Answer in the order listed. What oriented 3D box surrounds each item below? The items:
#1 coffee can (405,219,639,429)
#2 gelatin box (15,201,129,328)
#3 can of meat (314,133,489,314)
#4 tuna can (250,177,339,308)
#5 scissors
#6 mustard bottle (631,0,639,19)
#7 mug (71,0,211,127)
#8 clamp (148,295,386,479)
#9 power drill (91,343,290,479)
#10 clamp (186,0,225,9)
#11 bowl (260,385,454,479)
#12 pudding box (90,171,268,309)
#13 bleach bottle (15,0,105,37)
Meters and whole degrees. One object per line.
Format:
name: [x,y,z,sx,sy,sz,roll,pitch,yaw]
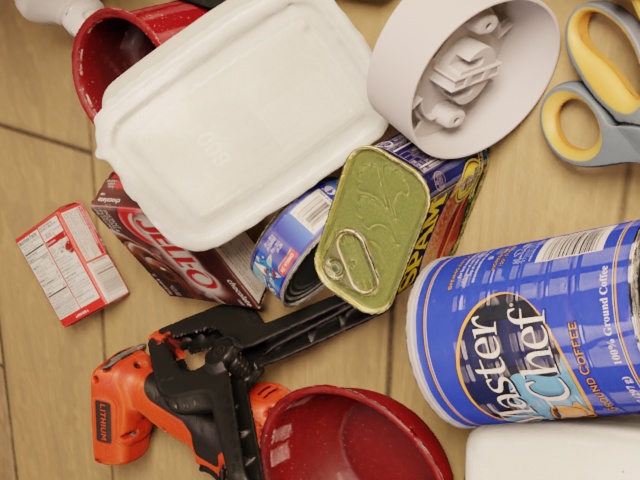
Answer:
coffee can: [0.133,0.048,0.592,0.141,0.102,0.103,-14,101,40]
gelatin box: [-0.207,0.021,0.892,0.073,0.030,0.089,-27,92,43]
can of meat: [0.051,-0.018,0.638,0.057,0.083,0.102,33,127,21]
tuna can: [-0.005,0.001,0.688,0.034,0.085,0.086,43,130,17]
scissors: [0.168,-0.031,0.540,0.096,0.016,0.202,-56,49,52]
mustard bottle: [0.142,-0.193,0.506,0.096,0.058,0.191,-9,105,35]
mug: [-0.102,-0.104,0.719,0.093,0.081,0.117,-2,108,38]
clamp: [-0.052,0.083,0.761,0.210,0.164,0.036,16,152,54]
power drill: [-0.099,0.176,0.862,0.188,0.057,0.184,18,116,28]
clamp: [-0.036,-0.195,0.654,0.172,0.039,0.120,-3,112,37]
bowl: [0.036,0.165,0.751,0.162,0.055,0.162,16,119,32]
pudding box: [-0.095,0.000,0.757,0.090,0.039,0.113,6,148,37]
bleach bottle: [-0.243,-0.234,0.756,0.251,0.102,0.068,48,135,12]
